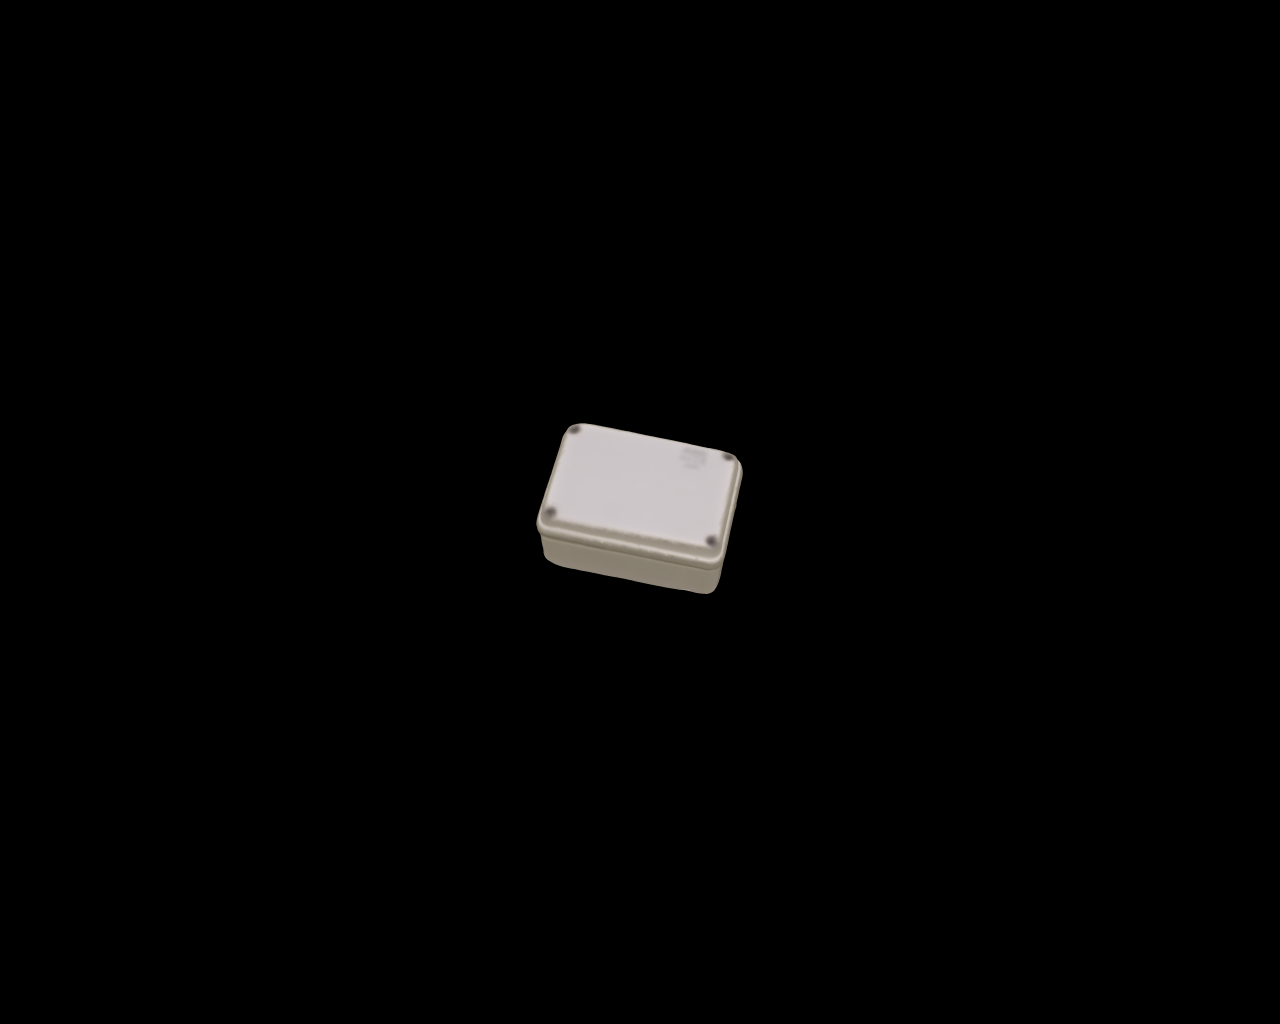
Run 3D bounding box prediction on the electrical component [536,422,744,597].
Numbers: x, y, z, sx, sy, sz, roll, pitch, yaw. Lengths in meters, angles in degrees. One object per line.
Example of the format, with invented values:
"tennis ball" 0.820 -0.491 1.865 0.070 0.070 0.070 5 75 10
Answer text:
"electrical component" 0.001 -0.003 0.650 0.113 0.078 0.057 11 -29 7
